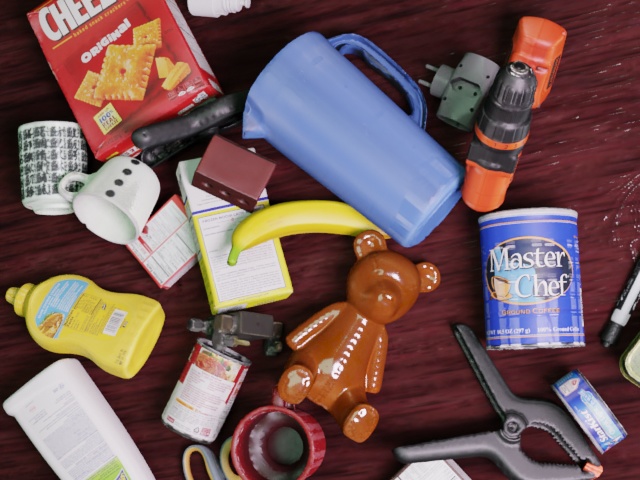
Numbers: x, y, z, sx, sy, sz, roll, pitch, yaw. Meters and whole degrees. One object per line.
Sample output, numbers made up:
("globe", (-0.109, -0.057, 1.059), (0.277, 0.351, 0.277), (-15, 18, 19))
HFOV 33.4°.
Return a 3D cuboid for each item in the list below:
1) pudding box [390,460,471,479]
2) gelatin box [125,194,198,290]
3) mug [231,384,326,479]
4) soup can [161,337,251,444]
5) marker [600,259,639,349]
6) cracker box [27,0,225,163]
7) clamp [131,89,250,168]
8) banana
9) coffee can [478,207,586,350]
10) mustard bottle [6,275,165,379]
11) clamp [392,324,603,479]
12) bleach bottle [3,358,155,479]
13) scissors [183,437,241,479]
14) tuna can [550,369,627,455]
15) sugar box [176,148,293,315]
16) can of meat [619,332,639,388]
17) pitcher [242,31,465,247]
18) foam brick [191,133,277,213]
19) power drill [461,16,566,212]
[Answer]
("pudding box", (0.127, 0.286, 1.143), (0.090, 0.039, 0.113), (-45, 76, 5))
("gelatin box", (-0.175, 0.003, 1.261), (0.089, 0.030, 0.073), (-43, 77, 6))
("mug", (-0.041, 0.215, 1.173), (0.093, 0.081, 0.117), (-3, 83, 14))
("soup can", (-0.129, 0.171, 1.209), (0.068, 0.068, 0.102), (25, 91, 16))
("marker", (0.328, 0.059, 1.127), (0.020, 0.020, 0.121), (27, 91, 16))
("cracker box", (-0.234, -0.220, 1.281), (0.164, 0.072, 0.214), (-30, 76, 9))
("clamp", (-0.140, -0.133, 1.223), (0.171, 0.120, 0.039), (-28, 90, 2))
("banana", (-0.017, -0.014, 1.191), (0.197, 0.037, 0.069), (-11, 65, -15))
("coffee can", (0.220, 0.043, 1.114), (0.103, 0.102, 0.140), (-4, 83, 14))
("mustard bottle", (-0.287, 0.091, 1.259), (0.192, 0.058, 0.096), (17, 63, 17))
("clamp", (0.199, 0.190, 1.128), (0.210, 0.036, 0.164), (19, 73, 7))
("bleach bottle", (-0.258, 0.264, 1.235), (0.102, 0.068, 0.251), (-38, 78, 8))
("scissors", (-0.082, 0.309, 1.206), (0.096, 0.016, 0.202), (-38, 76, 7))
("tuna can", (0.275, 0.175, 1.093), (0.034, 0.086, 0.086), (-37, 76, 5))
("sugar box", (-0.099, -0.011, 1.219), (0.093, 0.048, 0.176), (-12, 76, -15))
("can of meat", (0.351, 0.106, 1.082), (0.057, 0.084, 0.102), (37, 93, 16))
("pitcher", (0.048, -0.114, 1.173), (0.243, 0.144, 0.149), (41, 113, 12))
("foam brick", (-0.096, -0.073, 1.184), (0.078, 0.053, 0.051), (25, 71, -4))
("power drill", (0.198, -0.146, 1.086), (0.057, 0.184, 0.187), (22, 50, 10))
